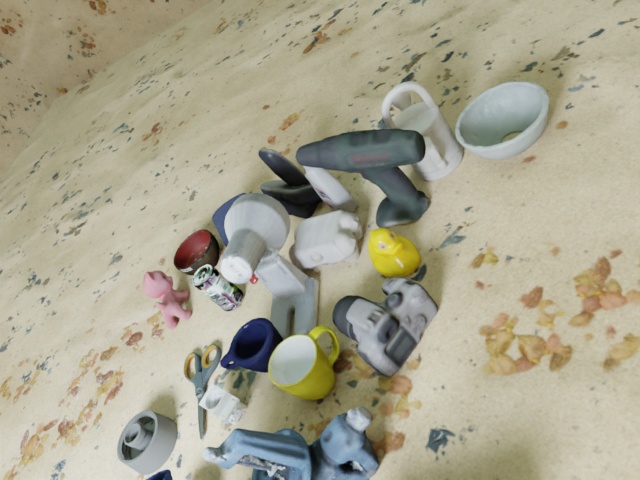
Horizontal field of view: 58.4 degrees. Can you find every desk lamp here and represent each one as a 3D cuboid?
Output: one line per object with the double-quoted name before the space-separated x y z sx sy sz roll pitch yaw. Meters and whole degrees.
"desk lamp" -0.094 0.047 1.034 0.117 0.214 0.203 -23 42 23

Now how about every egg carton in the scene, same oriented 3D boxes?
"egg carton" 0.010 0.004 1.103 0.150 0.070 0.107 -14 46 31

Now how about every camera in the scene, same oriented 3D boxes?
"camera" 0.087 0.117 0.902 0.136 0.101 0.143 22 70 49

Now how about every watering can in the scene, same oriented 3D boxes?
"watering can" 0.178 -0.212 1.062 0.101 0.195 0.172 -45 38 -3

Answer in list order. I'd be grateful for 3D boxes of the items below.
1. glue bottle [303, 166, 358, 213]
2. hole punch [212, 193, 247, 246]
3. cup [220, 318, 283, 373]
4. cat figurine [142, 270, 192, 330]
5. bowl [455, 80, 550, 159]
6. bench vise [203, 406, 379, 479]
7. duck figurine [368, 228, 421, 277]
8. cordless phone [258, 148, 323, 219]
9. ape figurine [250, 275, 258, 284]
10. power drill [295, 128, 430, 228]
"glue bottle" 0.005 -0.117 1.138 0.077 0.174 0.037 22 70 49
"hole punch" -0.176 -0.037 1.285 0.108 0.091 0.101 -36 38 8
"cup" -0.104 0.202 0.991 0.117 0.095 0.091 -35 38 9
"cat figurine" -0.350 0.119 1.265 0.067 0.118 0.127 -37 38 7
"bowl" 0.330 -0.199 1.015 0.167 0.075 0.167 -23 42 23
"bench vise" -0.038 0.277 0.761 0.207 0.220 0.121 -50 39 -10
"duck figurine" 0.115 0.012 0.991 0.077 0.086 0.104 -50 39 -10
"cordless phone" -0.083 -0.138 1.225 0.147 0.186 0.094 8 60 45
"ape figurine" -0.149 0.035 1.193 0.077 0.092 0.076 -21 43 25
"power drill" 0.096 -0.115 1.028 0.228 0.209 0.075 -12 47 33
